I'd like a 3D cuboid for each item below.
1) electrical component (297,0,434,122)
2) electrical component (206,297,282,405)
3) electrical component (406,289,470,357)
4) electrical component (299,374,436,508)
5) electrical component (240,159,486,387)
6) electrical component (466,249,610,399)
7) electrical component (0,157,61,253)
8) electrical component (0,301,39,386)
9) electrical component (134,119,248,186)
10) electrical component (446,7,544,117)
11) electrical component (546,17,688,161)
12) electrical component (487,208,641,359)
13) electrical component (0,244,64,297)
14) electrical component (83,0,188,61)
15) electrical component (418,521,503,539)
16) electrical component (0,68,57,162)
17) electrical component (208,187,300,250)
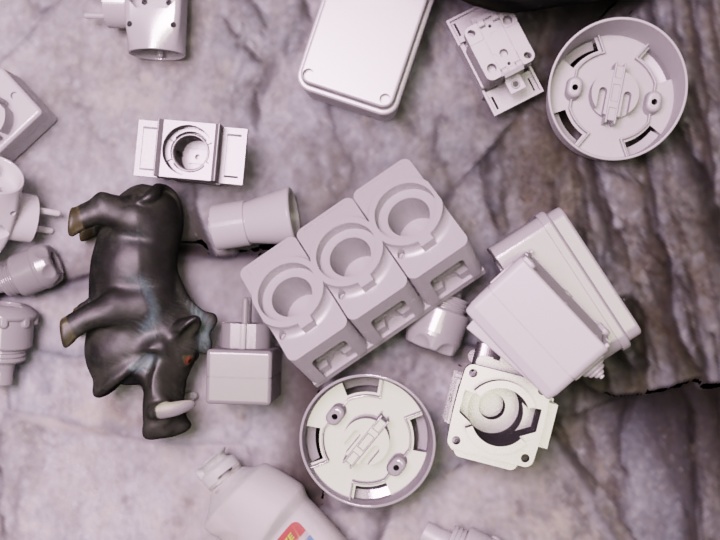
[{"bbox_3d":[0.006,-0.175,0.801,0.078,0.057,0.113,19,90,2],"label":"electrical component"},{"bbox_3d":[-0.085,0.058,0.797,0.047,0.066,0.076,2,89,2],"label":"electrical component"},{"bbox_3d":[0.062,0.030,0.803,0.043,0.043,0.062,20,88,2],"label":"electrical component"},{"bbox_3d":[0.006,0.124,0.793,0.099,0.064,0.099,0,89,2],"label":"electrical component"},{"bbox_3d":[0.000,0.000,0.779,0.150,0.061,0.089,-34,58,1],"label":"electrical component"},{"bbox_3d":[0.121,0.042,0.715,0.061,0.062,0.096,-44,85,13],"label":"electrical component"},{"bbox_3d":[-0.267,-0.042,0.809,0.079,0.043,0.077,8,131,-32],"label":"electrical component"},{"bbox_3d":[-0.270,0.056,0.816,0.048,0.048,0.062,6,96,2],"label":"electrical component"},{"bbox_3d":[-0.124,-0.085,0.802,0.081,0.064,0.042,6,88,2],"label":"electrical component"},{"bbox_3d":[0.101,-0.160,0.795,0.042,0.064,0.081,-27,88,0],"label":"electrical component"},{"bbox_3d":[0.185,-0.129,0.790,0.099,0.064,0.099,0,89,2],"label":"electrical component"},{"bbox_3d":[0.147,0.015,0.783,0.057,0.078,0.113,-33,88,4],"label":"electrical component"},{"bbox_3d":[-0.260,0.005,0.820,0.061,0.035,0.035,-23,88,3],"label":"electrical component"},{"bbox_3d":[-0.171,-0.201,0.816,0.079,0.043,0.077,2,89,3],"label":"electrical component"},{"bbox_3d":[0.074,0.210,0.800,0.062,0.048,0.048,28,90,9],"label":"electrical component"},{"bbox_3d":[-0.276,-0.113,0.801,0.066,0.077,0.047,-43,88,1],"label":"electrical component"},{"bbox_3d":[-0.081,-0.036,0.811,0.065,0.044,0.044,-8,89,7],"label":"electrical component"}]
